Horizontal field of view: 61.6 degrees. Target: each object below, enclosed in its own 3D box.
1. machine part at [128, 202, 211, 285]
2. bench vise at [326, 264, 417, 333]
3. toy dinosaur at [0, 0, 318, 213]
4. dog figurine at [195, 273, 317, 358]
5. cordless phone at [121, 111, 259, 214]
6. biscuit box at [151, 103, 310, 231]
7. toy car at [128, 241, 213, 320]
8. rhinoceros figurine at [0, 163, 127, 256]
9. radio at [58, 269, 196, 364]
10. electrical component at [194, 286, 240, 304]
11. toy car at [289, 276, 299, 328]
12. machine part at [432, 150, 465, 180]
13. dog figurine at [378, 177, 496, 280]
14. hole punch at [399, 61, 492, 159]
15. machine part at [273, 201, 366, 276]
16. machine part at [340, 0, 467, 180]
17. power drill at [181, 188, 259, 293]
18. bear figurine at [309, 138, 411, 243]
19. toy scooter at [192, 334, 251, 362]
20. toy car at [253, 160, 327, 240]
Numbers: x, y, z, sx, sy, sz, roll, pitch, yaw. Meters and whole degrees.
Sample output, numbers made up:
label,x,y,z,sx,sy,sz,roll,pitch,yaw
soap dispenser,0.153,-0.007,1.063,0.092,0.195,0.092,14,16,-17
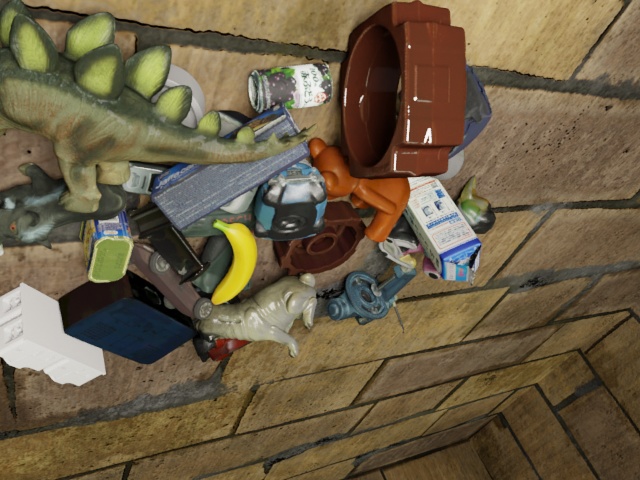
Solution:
label,x,y,z,sx,sy,sz,roll,pitch,yaw
machine part,-0.218,0.002,0.796,0.084,0.039,0.138,-19,116,20
bench vise,0.137,0.117,1.203,0.223,0.129,0.240,8,140,-38
toy dinosaur,-0.245,-0.132,0.573,0.471,0.105,0.198,12,127,-17
dog figurine,-0.117,0.119,0.988,0.190,0.121,0.172,19,91,-25
cordless phone,-0.170,-0.112,0.732,0.184,0.089,0.146,2,137,-29
biscuit box,-0.115,-0.092,0.680,0.203,0.059,0.062,-28,121,9
toy car,-0.251,0.064,0.892,0.053,0.089,0.201,-56,141,-26
rhinoceros figurine,-0.345,-0.039,0.685,0.190,0.112,0.073,-16,147,-17
radio,-0.336,0.141,0.967,0.131,0.073,0.229,-31,147,6
electrical component,-0.206,0.101,1.017,0.075,0.048,0.119,-29,145,3
toy car,-0.080,0.150,1.157,0.073,0.056,0.201,0,137,-34
machine part,0.163,-0.152,0.898,0.243,0.079,0.079,10,132,-40
dog figurine,0.243,-0.038,1.090,0.219,0.192,0.108,-52,151,-25
hole punch,0.199,-0.199,0.819,0.116,0.142,0.092,-29,147,30
machine part,-0.002,-0.003,1.008,0.179,0.056,0.179,-18,146,-12
machine part,0.099,-0.178,0.680,0.087,0.201,0.200,-2,95,-20
power drill,-0.132,-0.001,0.904,0.232,0.086,0.207,-4,144,-27
bear figurine,0.051,-0.082,0.883,0.196,0.120,0.132,5,139,-35
toy scooter,-0.191,0.198,1.102,0.135,0.075,0.184,-23,173,-16
toy car,-0.048,-0.069,0.787,0.109,0.103,0.161,-6,152,-10
